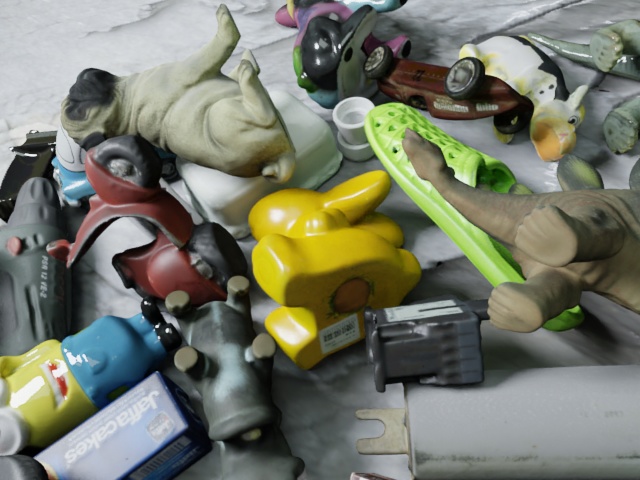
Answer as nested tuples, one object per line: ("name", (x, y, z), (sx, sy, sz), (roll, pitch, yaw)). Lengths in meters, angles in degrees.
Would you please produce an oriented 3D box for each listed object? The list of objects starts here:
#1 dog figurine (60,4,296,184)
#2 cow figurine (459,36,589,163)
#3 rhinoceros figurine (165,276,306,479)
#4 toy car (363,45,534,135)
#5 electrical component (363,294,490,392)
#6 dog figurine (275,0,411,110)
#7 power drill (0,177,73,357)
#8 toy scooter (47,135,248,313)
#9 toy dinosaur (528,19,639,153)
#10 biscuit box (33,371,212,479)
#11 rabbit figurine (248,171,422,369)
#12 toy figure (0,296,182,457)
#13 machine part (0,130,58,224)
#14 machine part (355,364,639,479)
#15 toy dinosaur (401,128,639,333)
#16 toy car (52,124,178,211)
("dog figurine", (-0.133, -0.098, 0.501), (0.191, 0.121, 0.172), (-26, 64, 4))
("cow figurine", (0.222, -0.149, 0.557), (0.098, 0.068, 0.167), (-24, 56, -11))
("rhinoceros figurine", (-0.069, 0.114, 0.416), (0.073, 0.112, 0.190), (-12, 40, -16))
("toy car", (0.119, -0.147, 0.531), (0.053, 0.089, 0.202), (-60, 36, 8))
("electrical component", (0.093, 0.070, 0.391), (0.119, 0.075, 0.047), (-7, 98, -2))
("dog figurine", (-0.005, -0.262, 0.656), (0.219, 0.108, 0.191), (32, 71, 32))
("power drill", (-0.329, 0.014, 0.492), (0.086, 0.207, 0.232), (-34, 63, 20))
("toy scooter", (-0.164, 0.006, 0.489), (0.135, 0.183, 0.075), (-34, 23, 10))
("toy dinosaur", (0.382, -0.130, 0.485), (0.192, 0.131, 0.405), (-13, 50, -12))
("biscuit box", (-0.187, 0.191, 0.419), (0.203, 0.059, 0.063), (-35, 57, -12))
("rabbit figurine", (-0.001, -0.001, 0.479), (0.162, 0.121, 0.173), (-31, 38, -12))
("toy figure", (-0.205, 0.124, 0.457), (0.180, 0.089, 0.082), (-32, 45, -20))
("machine part", (-0.344, -0.083, 0.646), (0.084, 0.039, 0.139), (4, 56, 8))
("machine part", (0.146, 0.129, 0.381), (0.243, 0.079, 0.079), (-5, 56, 9))
("toy dinosaur", (0.268, 0.030, 0.355), (0.472, 0.105, 0.198), (29, 40, 8))
("toy car", (-0.234, -0.113, 0.604), (0.162, 0.102, 0.109), (-28, 55, -9))
